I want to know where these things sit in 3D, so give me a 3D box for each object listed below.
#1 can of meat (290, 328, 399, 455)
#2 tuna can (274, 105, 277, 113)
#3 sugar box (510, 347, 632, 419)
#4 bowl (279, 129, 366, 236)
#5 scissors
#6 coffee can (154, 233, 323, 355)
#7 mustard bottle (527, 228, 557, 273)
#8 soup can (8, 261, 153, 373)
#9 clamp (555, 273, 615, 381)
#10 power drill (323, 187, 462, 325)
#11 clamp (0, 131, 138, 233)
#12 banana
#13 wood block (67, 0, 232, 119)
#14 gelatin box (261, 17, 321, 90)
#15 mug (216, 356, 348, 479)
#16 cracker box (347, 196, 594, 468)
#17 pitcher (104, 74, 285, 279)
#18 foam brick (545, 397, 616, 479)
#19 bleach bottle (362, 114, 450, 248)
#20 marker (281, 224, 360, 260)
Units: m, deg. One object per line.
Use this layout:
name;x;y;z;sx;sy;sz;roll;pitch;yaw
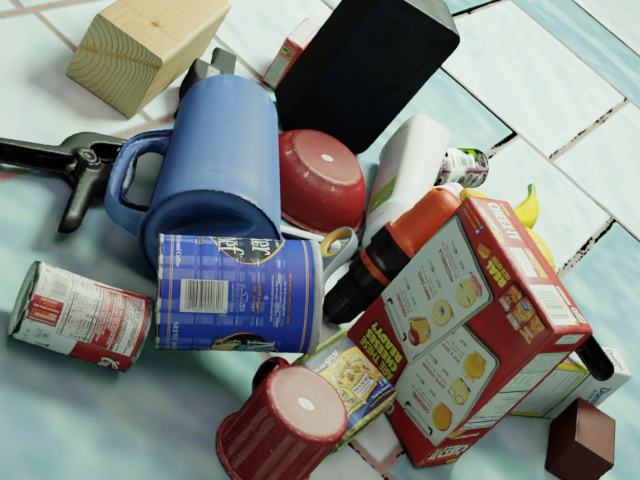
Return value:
can of meat;0.015;0.142;0.994;0.084;0.058;0.101;47;35;12
tuna can;-0.091;-0.130;1.201;0.086;0.086;0.033;24;37;-18
sugar box;0.241;0.149;1.152;0.175;0.093;0.048;10;43;-35
bowl;-0.004;-0.078;1.244;0.162;0.055;0.162;23;36;-18
scissors;0.010;0.038;1.057;0.016;0.096;0.202;60;-3;-26
coffee can;-0.074;0.048;0.940;0.140;0.103;0.103;2;42;-8
mustard bottle;0.198;0.014;1.307;0.191;0.058;0.096;8;42;-36
soup can;-0.199;0.064;0.888;0.102;0.069;0.068;21;37;-21
clamp;0.223;0.043;1.091;0.210;0.036;0.164;61;13;27
power drill;0.105;0.031;1.138;0.057;0.185;0.187;55;18;25
clamp;-0.230;-0.062;1.039;0.171;0.039;0.120;-18;66;-51
banana;0.244;-0.037;1.414;0.197;0.037;0.069;-6;67;-54
wood block;-0.193;-0.236;1.237;0.091;0.090;0.205;36;34;-3
gelatin box;-0.037;-0.244;1.399;0.030;0.073;0.089;34;34;-2
mug;-0.032;0.152;0.916;0.093;0.082;0.117;14;40;-30
cracker box;0.137;0.089;1.022;0.071;0.214;0.164;4;45;-41
pitcher;-0.110;-0.067;1.070;0.149;0.145;0.243;56;20;-33
foam brick;0.279;0.217;1.138;0.051;0.053;0.078;34;34;-4
bleach bottle;0.092;-0.047;1.269;0.068;0.103;0.250;32;40;-8
marker;-0.008;0.001;1.176;0.121;0.020;0.020;15;39;-28
